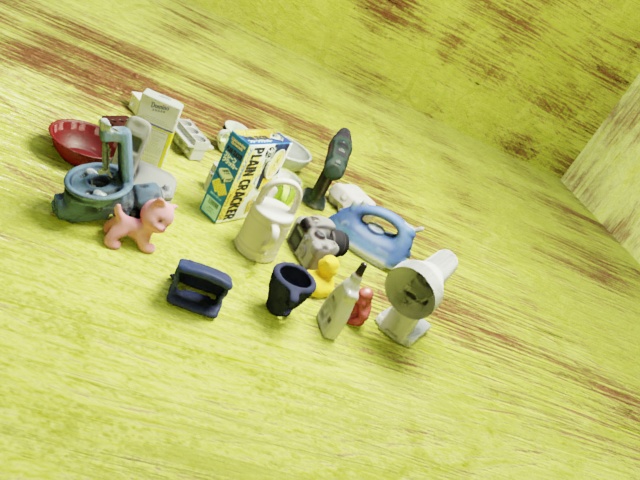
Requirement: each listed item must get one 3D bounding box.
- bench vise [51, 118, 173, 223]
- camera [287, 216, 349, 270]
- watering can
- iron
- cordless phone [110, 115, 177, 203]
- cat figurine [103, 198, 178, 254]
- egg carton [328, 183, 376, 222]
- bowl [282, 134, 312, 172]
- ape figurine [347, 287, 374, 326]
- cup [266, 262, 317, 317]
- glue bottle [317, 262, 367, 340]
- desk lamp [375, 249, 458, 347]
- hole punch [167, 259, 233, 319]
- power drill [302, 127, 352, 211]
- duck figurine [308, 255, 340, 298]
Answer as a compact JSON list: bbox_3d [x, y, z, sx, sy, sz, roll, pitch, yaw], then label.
[{"bbox_3d":[-0.379,-0.126,1.082,0.121,0.219,0.208,42,30,25],"label":"bench vise"},{"bbox_3d":[0.013,0.005,1.368,0.137,0.100,0.142,9,33,-35],"label":"camera"},{"bbox_3d":[-0.110,-0.058,1.255,0.101,0.194,0.172,3,37,-42],"label":"watering can"},{"bbox_3d":[0.141,-0.032,1.513,0.258,0.141,0.119,30,27,1],"label":"iron"},{"bbox_3d":[-0.361,-0.152,1.183,0.148,0.185,0.094,20,28,-17],"label":"cordless phone"},{"bbox_3d":[-0.334,-0.040,1.090,0.128,0.117,0.067,8,33,-36],"label":"cat figurine"},{"bbox_3d":[0.093,-0.109,1.681,0.108,0.069,0.150,-2,40,-46],"label":"egg carton"},{"bbox_3d":[-0.113,-0.253,1.725,0.168,0.074,0.167,23,27,-12],"label":"bowl"},{"bbox_3d":[0.081,0.136,1.215,0.076,0.092,0.077,4,36,-40],"label":"ape figurine"},{"bbox_3d":[-0.065,0.112,1.113,0.092,0.095,0.117,21,28,-16],"label":"cup"},{"bbox_3d":[0.050,0.113,1.134,0.037,0.173,0.078,16,29,-24],"label":"glue bottle"},{"bbox_3d":[0.207,0.120,1.231,0.117,0.213,0.204,39,28,19],"label":"desk lamp"},{"bbox_3d":[-0.215,0.071,1.040,0.109,0.091,0.101,22,27,-14],"label":"hole punch"},{"bbox_3d":[0.025,-0.197,1.613,0.076,0.208,0.229,24,27,-9],"label":"power drill"},{"bbox_3d":[0.007,0.073,1.260,0.077,0.086,0.105,38,28,18],"label":"duck figurine"}]
